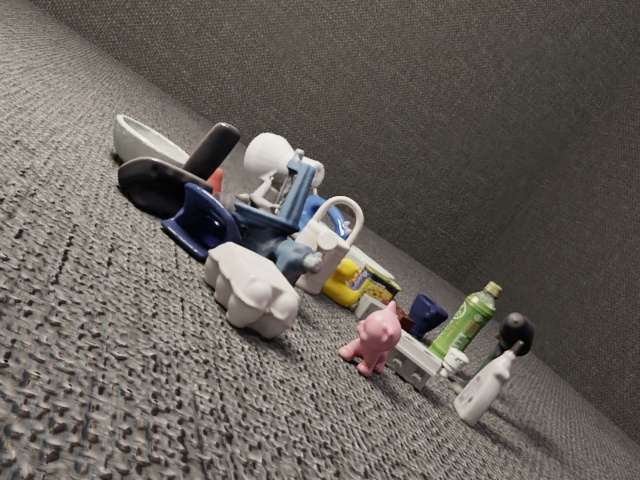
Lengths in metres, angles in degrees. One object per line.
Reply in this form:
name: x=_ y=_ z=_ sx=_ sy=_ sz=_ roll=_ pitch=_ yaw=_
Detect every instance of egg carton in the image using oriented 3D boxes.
egg carton: x=-0.093 y=0.066 z=0.773 sx=0.108 sy=0.069 sz=0.150 roll=29 pitch=10 yaw=-40

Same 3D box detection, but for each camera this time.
camera: x=-0.150 y=-0.049 z=1.090 sx=0.137 sy=0.100 sz=0.142 roll=31 pitch=9 yaw=-34

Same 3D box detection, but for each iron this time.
iron: x=0.012 y=-0.030 z=1.526 sx=0.257 sy=0.141 sz=0.119 roll=42 pitch=10 yaw=37

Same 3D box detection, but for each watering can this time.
watering can: x=0.012 y=0.005 z=1.122 sx=0.101 sy=0.194 sz=0.172 roll=32 pitch=8 yaw=-23

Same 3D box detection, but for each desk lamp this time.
desk lamp: x=-0.097 y=-0.109 z=1.257 sx=0.202 sy=0.213 sz=0.118 roll=41 pitch=9 yaw=32

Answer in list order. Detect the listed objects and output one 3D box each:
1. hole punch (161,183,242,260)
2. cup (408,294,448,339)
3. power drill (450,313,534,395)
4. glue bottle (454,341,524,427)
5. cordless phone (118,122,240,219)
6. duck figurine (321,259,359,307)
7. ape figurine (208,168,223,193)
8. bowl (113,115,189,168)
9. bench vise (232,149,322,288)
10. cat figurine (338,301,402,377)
hole punch: x=-0.175 y=-0.028 z=0.897 sx=0.108 sy=0.091 sz=0.101 roll=38 pitch=8 yaw=18
cup: x=0.251 y=0.195 z=1.391 sx=0.091 sy=0.095 sz=0.118 roll=36 pitch=8 yaw=4
power drill: x=0.362 y=0.242 z=1.169 sx=0.075 sy=0.208 sz=0.230 roll=40 pitch=9 yaw=27
glue bottle: x=0.308 y=0.249 z=1.024 sx=0.037 sy=0.173 sz=0.078 roll=36 pitch=8 yaw=-1
cordless phone: x=-0.225 y=-0.130 z=0.939 sx=0.094 sy=0.185 sz=0.148 roll=41 pitch=9 yaw=35
duck figurine: x=0.047 y=0.083 z=1.210 sx=0.104 sy=0.086 sz=0.078 roll=38 pitch=8 yaw=13
ape figurine: x=-0.224 y=-0.105 z=1.139 sx=0.078 sy=0.092 sz=0.076 roll=29 pitch=10 yaw=-41
bowl: x=-0.328 y=-0.162 z=1.092 sx=0.167 sy=0.074 sz=0.167 roll=35 pitch=8 yaw=-5
bench vise: x=-0.052 y=-0.031 z=0.966 sx=0.207 sy=0.219 sz=0.122 roll=38 pitch=8 yaw=15
cat figurine: x=0.093 y=0.150 z=0.896 sx=0.067 sy=0.117 sz=0.128 roll=38 pitch=8 yaw=18
